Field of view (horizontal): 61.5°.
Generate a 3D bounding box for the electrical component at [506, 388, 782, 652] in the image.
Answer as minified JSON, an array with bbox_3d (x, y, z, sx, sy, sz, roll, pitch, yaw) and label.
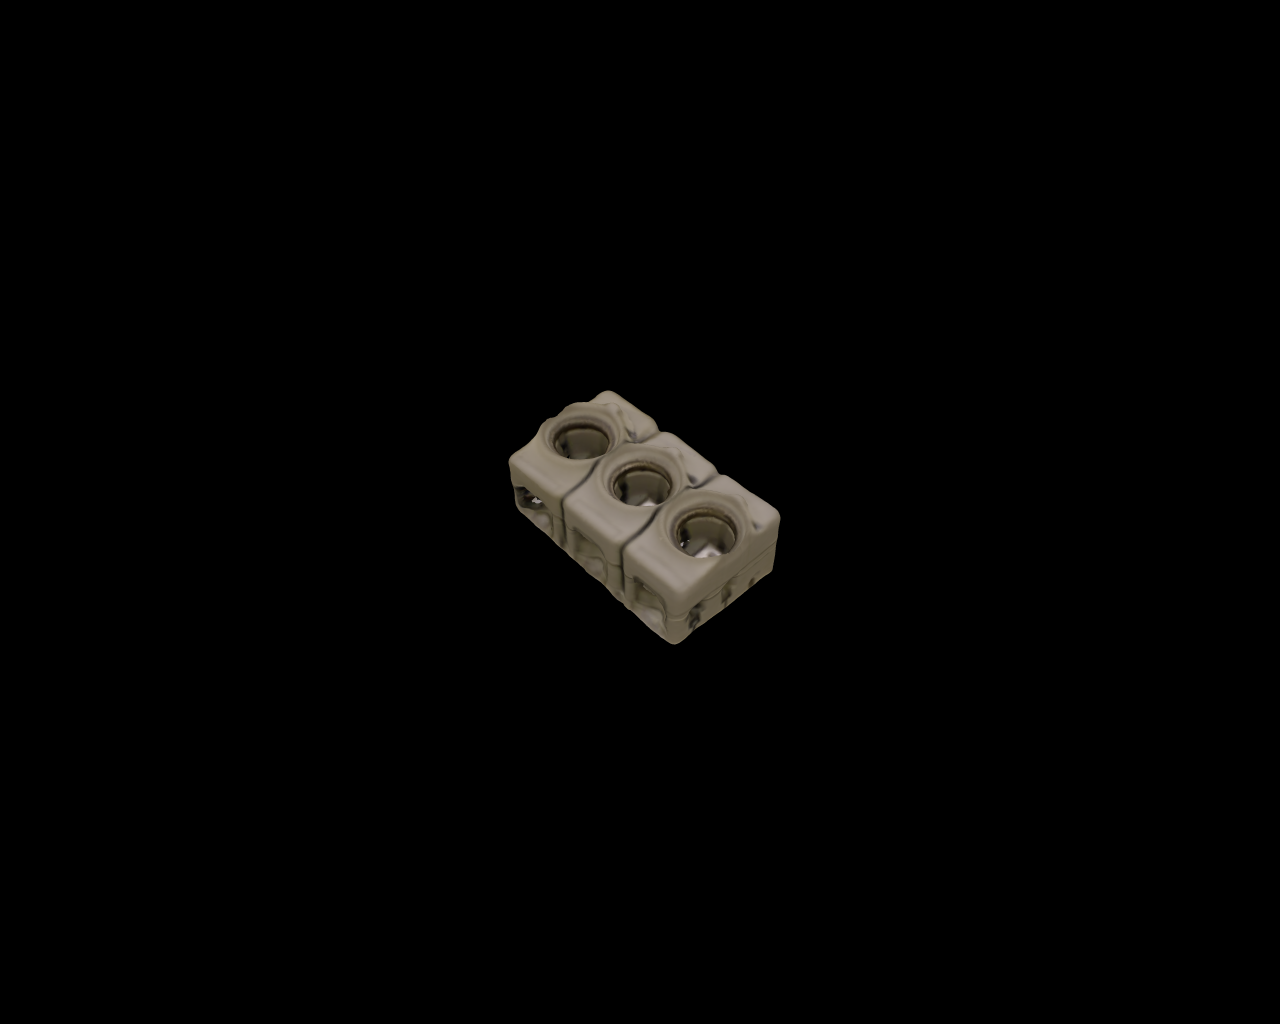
[{"bbox_3d":[0.001,-0.003,0.650,0.090,0.061,0.150,-36,58,-27],"label":"electrical component"}]
